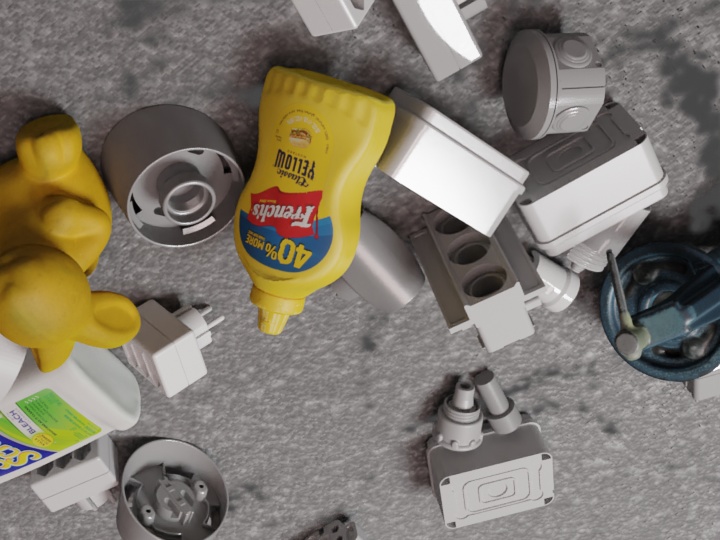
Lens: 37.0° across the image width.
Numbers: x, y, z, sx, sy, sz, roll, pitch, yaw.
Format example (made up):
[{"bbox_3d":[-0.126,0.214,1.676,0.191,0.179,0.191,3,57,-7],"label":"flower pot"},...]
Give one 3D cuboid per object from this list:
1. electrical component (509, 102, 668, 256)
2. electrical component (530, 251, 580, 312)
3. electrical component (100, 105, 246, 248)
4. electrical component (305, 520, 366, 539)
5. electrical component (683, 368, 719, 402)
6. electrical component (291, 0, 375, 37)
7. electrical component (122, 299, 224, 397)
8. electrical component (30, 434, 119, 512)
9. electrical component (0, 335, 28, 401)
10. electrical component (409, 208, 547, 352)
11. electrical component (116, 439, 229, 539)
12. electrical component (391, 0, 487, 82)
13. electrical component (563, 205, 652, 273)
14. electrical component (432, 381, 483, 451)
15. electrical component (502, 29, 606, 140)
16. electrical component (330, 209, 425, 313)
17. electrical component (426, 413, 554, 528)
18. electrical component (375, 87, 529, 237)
[{"bbox_3d":[0.176,-0.072,0.852,0.113,0.078,0.057,-29,123,8],"label":"electrical component"},{"bbox_3d":[0.160,0.009,0.930,0.046,0.040,0.040,31,113,-24],"label":"electrical component"},{"bbox_3d":[-0.137,-0.068,0.802,0.099,0.064,0.099,-16,135,-17],"label":"electrical component"},{"bbox_3d":[-0.020,0.293,1.077,0.078,0.058,0.057,-33,123,11],"label":"electrical component"},{"bbox_3d":[0.332,0.074,1.003,0.096,0.061,0.061,-15,127,-3],"label":"electrical component"},{"bbox_3d":[-0.026,-0.199,0.720,0.076,0.083,0.047,-1,137,36],"label":"electrical component"},{"bbox_3d":[-0.147,0.053,0.875,0.077,0.066,0.047,-33,132,-26],"label":"electrical component"},{"bbox_3d":[-0.243,0.186,0.953,0.066,0.047,0.076,-23,127,2],"label":"electrical component"},{"bbox_3d":[-0.293,0.055,0.816,0.064,0.099,0.099,24,116,-34],"label":"electrical component"},{"bbox_3d":[0.095,0.003,0.857,0.079,0.121,0.063,-24,129,4],"label":"electrical component"},{"bbox_3d":[-0.168,0.208,0.958,0.099,0.099,0.064,9,128,-20],"label":"electrical component"},{"bbox_3d":[0.065,-0.192,0.758,0.076,0.047,0.083,-29,127,8],"label":"electrical component"},{"bbox_3d":[0.204,-0.031,0.908,0.043,0.043,0.081,19,119,-25],"label":"electrical component"},{"bbox_3d":[0.094,0.134,1.000,0.048,0.048,0.062,-1,117,-13],"label":"electrical component"},{"bbox_3d":[0.141,-0.138,0.796,0.051,0.080,0.080,-6,126,-17],"label":"electrical component"},{"bbox_3d":[0.000,0.000,0.877,0.077,0.043,0.079,47,132,-14],"label":"electrical component"},{"bbox_3d":[0.125,0.193,1.041,0.113,0.057,0.078,-13,127,-4],"label":"electrical component"},{"bbox_3d":[0.062,-0.082,0.812,0.113,0.078,0.057,29,99,-29],"label":"electrical component"}]
